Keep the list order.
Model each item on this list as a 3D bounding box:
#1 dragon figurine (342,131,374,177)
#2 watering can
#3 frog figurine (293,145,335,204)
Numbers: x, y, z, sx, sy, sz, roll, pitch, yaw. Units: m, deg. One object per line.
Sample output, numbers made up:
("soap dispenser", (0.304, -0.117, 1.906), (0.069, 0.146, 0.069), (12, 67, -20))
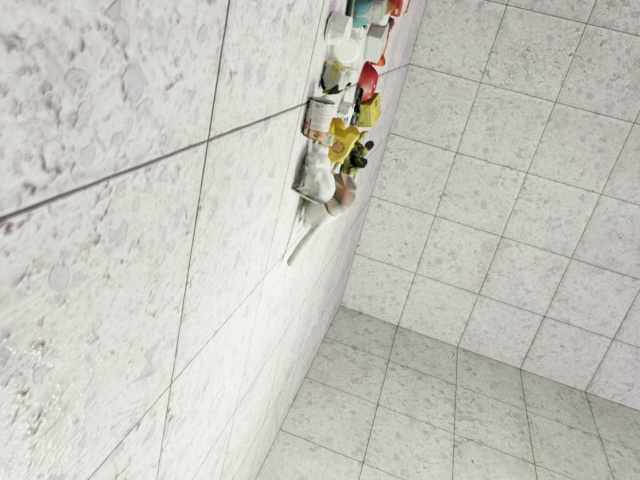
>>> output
("dragon figurine", (0.121, -0.296, 2.077), (0.239, 0.122, 0.417), (107, 5, -68))
("watering can", (0.005, -0.082, 1.630), (0.221, 0.103, 0.355), (-28, -143, 55))
("frog figurine", (0.001, -0.188, 1.483), (0.159, 0.124, 0.137), (-61, 152, 6))
